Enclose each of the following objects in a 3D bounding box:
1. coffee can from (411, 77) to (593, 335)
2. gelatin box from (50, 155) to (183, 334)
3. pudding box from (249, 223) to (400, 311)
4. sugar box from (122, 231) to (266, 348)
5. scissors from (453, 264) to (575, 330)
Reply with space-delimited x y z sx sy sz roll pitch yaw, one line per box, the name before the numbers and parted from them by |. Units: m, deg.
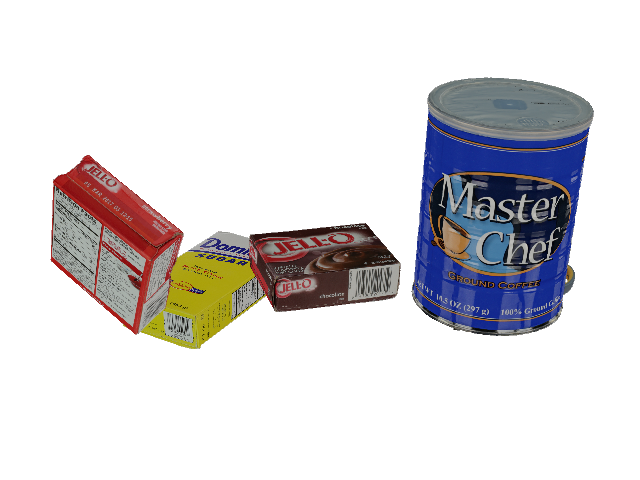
coffee can | 0.116 -0.024 0.695 0.103 0.140 0.103 2 26 -1
gelatin box | -0.119 0.003 0.616 0.030 0.073 0.089 -44 -13 -34
pudding box | 0.002 0.022 0.925 0.113 0.039 0.090 -4 25 -17
sugar box | -0.116 0.047 1.112 0.093 0.048 0.176 15 31 24
scissors | 0.162 0.038 1.004 0.201 0.016 0.096 -11 38 -40
